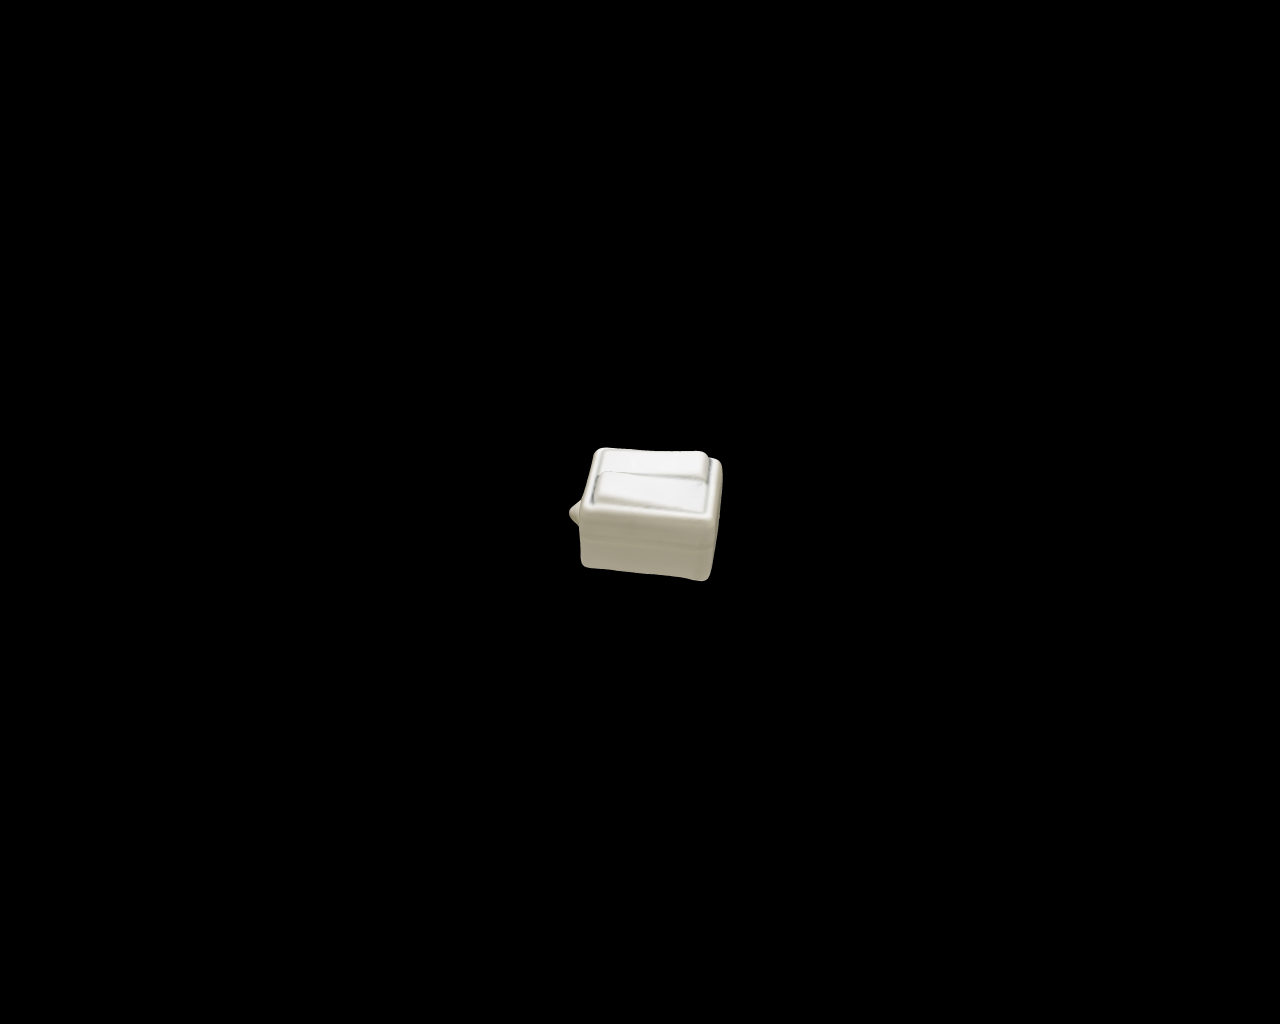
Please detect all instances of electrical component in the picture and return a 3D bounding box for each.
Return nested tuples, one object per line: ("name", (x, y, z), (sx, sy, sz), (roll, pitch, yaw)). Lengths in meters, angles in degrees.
("electrical component", (0.001, -0.003, 0.650), (0.096, 0.061, 0.062), (6, 43, 7))
